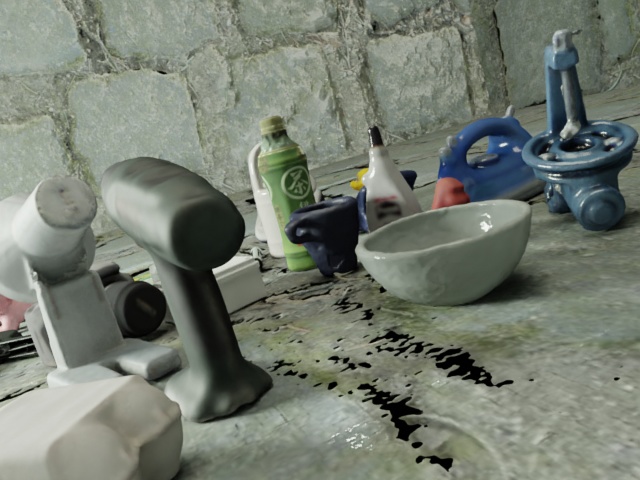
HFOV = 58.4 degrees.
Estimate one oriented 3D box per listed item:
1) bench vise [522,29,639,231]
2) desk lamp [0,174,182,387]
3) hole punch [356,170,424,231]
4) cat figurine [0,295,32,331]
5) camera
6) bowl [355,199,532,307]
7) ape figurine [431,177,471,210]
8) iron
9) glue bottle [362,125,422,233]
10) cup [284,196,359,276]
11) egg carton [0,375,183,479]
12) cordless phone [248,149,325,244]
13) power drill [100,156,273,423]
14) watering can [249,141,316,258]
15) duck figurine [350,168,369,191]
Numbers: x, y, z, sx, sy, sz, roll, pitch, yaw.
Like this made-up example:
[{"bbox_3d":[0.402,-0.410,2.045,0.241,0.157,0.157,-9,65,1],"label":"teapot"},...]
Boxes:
[{"bbox_3d":[0.285,-0.131,0.685,0.121,0.220,0.207,-16,11,-3],"label":"bench vise"},{"bbox_3d":[-0.257,0.043,0.593,0.118,0.214,0.202,-25,14,-41],"label":"desk lamp"},{"bbox_3d":[0.106,-0.065,0.955,0.109,0.091,0.101,-19,11,-17],"label":"hole punch"},{"bbox_3d":[-0.519,0.098,0.952,0.128,0.118,0.067,-20,12,-20],"label":"cat figurine"},{"bbox_3d":[-0.269,0.083,0.711,0.136,0.101,0.143,-6,14,41],"label":"camera"},{"bbox_3d":[0.123,0.019,0.548,0.167,0.075,0.167,-15,11,3],"label":"bowl"},{"bbox_3d":[0.162,-0.031,0.695,0.078,0.092,0.076,-23,13,-32],"label":"ape figurine"},{"bbox_3d":[0.249,-0.120,0.891,0.259,0.141,0.118,-23,13,-35],"label":"iron"},{"bbox_3d":[0.091,-0.069,0.777,0.078,0.173,0.037,-11,12,23],"label":"glue bottle"},{"bbox_3d":[0.007,0.003,0.741,0.091,0.095,0.118,-6,15,43],"label":"cup"},{"bbox_3d":[-0.165,0.139,0.358,0.150,0.069,0.107,-12,11,18],"label":"egg carton"},{"bbox_3d":[-0.070,-0.092,1.089,0.147,0.185,0.094,-9,13,30],"label":"cordless phone"},{"bbox_3d":[-0.116,0.030,0.470,0.076,0.208,0.228,-22,12,-29],"label":"power drill"},{"bbox_3d":[-0.056,-0.077,0.968,0.172,0.194,0.101,-6,14,41],"label":"watering can"},{"bbox_3d":[0.108,-0.105,1.172,0.104,0.086,0.078,-8,13,35],"label":"duck figurine"}]
